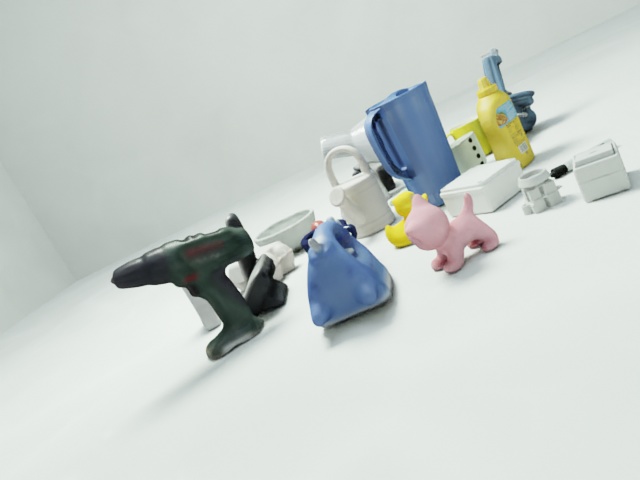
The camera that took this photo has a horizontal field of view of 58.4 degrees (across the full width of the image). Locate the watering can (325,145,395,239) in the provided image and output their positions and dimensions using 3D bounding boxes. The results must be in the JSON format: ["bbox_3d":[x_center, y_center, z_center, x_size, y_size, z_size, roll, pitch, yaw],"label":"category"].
[{"bbox_3d":[0.075,-0.108,1.215,0.101,0.194,0.173,-25,13,11],"label":"watering can"}]

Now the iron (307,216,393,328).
[{"bbox_3d":[0.031,0.028,0.878,0.118,0.141,0.258,-24,13,13],"label":"iron"}]

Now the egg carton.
[{"bbox_3d":[-0.130,0.060,1.258,0.150,0.069,0.107,-17,16,38],"label":"egg carton"}]

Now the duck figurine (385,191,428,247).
[{"bbox_3d":[0.159,-0.043,1.031,0.104,0.086,0.077,-26,12,4],"label":"duck figurine"}]

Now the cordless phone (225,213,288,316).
[{"bbox_3d":[-0.141,0.044,1.071,0.094,0.185,0.147,-27,12,2],"label":"cordless phone"}]

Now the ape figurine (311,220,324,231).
[{"bbox_3d":[0.010,0.004,1.136,0.078,0.092,0.076,-33,14,-25],"label":"ape figurine"}]

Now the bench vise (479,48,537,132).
[{"bbox_3d":[0.428,-0.333,1.330,0.121,0.220,0.208,-20,14,29],"label":"bench vise"}]

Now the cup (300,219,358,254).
[{"bbox_3d":[0.034,0.019,1.017,0.117,0.095,0.092,-15,17,44],"label":"cup"}]

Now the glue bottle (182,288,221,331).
[{"bbox_3d":[-0.252,0.094,1.130,0.037,0.173,0.078,-30,13,-13],"label":"glue bottle"}]

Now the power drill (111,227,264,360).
[{"bbox_3d":[-0.196,0.087,0.957,0.230,0.208,0.075,-31,13,-18],"label":"power drill"}]

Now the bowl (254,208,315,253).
[{"bbox_3d":[-0.075,-0.009,1.410,0.167,0.075,0.167,-26,12,6],"label":"bowl"}]

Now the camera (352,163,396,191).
[{"bbox_3d":[0.116,-0.163,1.576,0.137,0.101,0.143,-30,13,-10],"label":"camera"}]

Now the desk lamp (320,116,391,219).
[{"bbox_3d":[0.103,-0.190,1.448,0.203,0.214,0.118,-26,13,6],"label":"desk lamp"}]

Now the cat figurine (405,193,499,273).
[{"bbox_3d":[0.176,-0.019,0.819,0.128,0.118,0.067,-30,13,-13],"label":"cat figurine"}]
